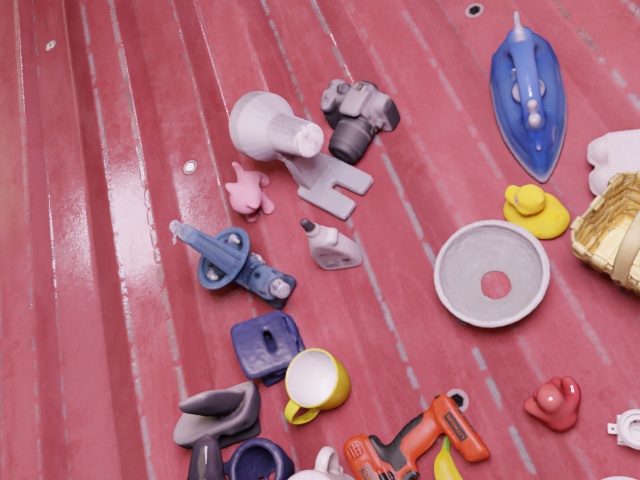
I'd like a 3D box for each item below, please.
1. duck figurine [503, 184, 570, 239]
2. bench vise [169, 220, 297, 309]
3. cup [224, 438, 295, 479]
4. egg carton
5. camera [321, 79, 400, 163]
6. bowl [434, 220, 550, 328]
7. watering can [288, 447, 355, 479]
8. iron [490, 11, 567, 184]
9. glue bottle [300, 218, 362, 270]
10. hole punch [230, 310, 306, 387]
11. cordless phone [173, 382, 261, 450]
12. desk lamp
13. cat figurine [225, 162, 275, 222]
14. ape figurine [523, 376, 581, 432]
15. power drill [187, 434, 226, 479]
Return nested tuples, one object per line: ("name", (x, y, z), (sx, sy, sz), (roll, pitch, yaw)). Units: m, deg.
("duck figurine", (0.330, -0.051, 0.879), (0.104, 0.086, 0.077), (31, 83, 31))
("bench vise", (-0.143, 0.028, 0.974), (0.206, 0.220, 0.121), (5, 70, 26))
("cup", (-0.091, 0.355, 0.879), (0.117, 0.095, 0.091), (-8, 65, 21))
("egg carton", (0.479, -0.111, 0.850), (0.150, 0.070, 0.107), (-4, 66, 22))
("camera", (0.055, -0.223, 1.068), (0.142, 0.101, 0.137), (23, 79, 30))
("bowl", (0.261, 0.059, 0.868), (0.167, 0.075, 0.167), (-9, 64, 20))
("watering can", (-0.010, 0.375, 0.777), (0.100, 0.195, 0.173), (-16, 62, 17))
("iron", (0.338, -0.235, 0.924), (0.118, 0.142, 0.258), (-10, 64, 20))
("glue bottle", (0.009, 0.003, 0.945), (0.078, 0.174, 0.037), (-8, 65, 21))
("hole punch", (-0.084, 0.175, 0.959), (0.101, 0.091, 0.108), (-31, 59, 8))
("cordless phone", (-0.186, 0.272, 0.905), (0.147, 0.185, 0.094), (-28, 59, 11))
("desk lamp", (-0.035, -0.157, 1.012), (0.202, 0.214, 0.118), (29, 82, 31))
("cat figurine", (-0.140, -0.092, 1.086), (0.067, 0.118, 0.127), (-24, 60, 13))
("ape figurine", (0.311, 0.215, 0.766), (0.077, 0.092, 0.076), (-15, 63, 18))
("power drill", (-0.127, 0.402, 0.807), (0.075, 0.209, 0.229), (-7, 65, 21))
